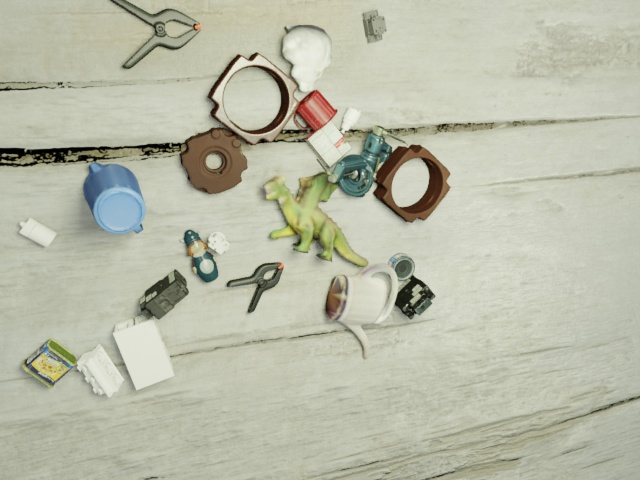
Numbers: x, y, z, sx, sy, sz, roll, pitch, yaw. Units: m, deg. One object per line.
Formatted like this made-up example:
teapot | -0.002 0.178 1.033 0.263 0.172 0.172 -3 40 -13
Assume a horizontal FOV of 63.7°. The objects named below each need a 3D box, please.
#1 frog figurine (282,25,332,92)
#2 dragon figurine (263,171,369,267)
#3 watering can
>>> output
frog figurine | -0.036 -0.470 1.338 0.137 0.123 0.159 3 94 -40
dragon figurine | 0.005 -0.074 1.480 0.408 0.123 0.242 16 92 -32
watering can | 0.119 0.224 1.599 0.224 0.106 0.342 8 110 -21
